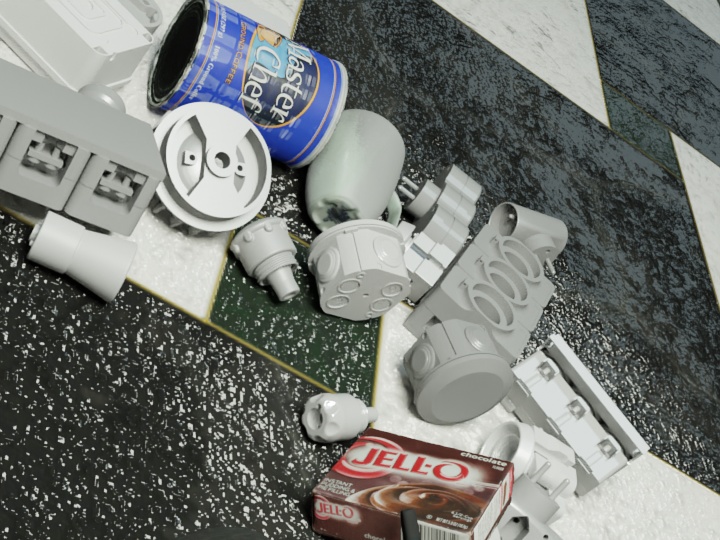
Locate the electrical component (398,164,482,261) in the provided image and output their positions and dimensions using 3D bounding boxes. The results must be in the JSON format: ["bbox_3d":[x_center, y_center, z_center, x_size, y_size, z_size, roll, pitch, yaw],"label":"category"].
[{"bbox_3d":[0.067,-0.062,1.030,0.074,0.052,0.138,37,33,-9],"label":"electrical component"}]

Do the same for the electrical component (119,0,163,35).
[{"bbox_3d":[-0.203,-0.209,0.914,0.055,0.047,0.055,28,36,-22],"label":"electrical component"}]

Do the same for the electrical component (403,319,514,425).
[{"bbox_3d":[0.077,0.081,0.853,0.080,0.080,0.051,16,36,-35],"label":"electrical component"}]

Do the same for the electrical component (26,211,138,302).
[{"bbox_3d":[-0.187,-0.011,0.714,0.065,0.044,0.044,26,36,-17],"label":"electrical component"}]

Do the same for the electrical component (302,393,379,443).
[{"bbox_3d":[-0.011,0.105,0.773,0.061,0.035,0.035,4,49,-47],"label":"electrical component"}]

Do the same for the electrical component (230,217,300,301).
[{"bbox_3d":[-0.068,-0.006,0.832,0.048,0.048,0.062,-10,67,-51],"label":"electrical component"}]

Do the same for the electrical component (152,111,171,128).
[{"bbox_3d":[-0.148,-0.097,0.854,0.046,0.040,0.040,43,32,-12],"label":"electrical component"}]

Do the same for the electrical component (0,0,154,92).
[{"bbox_3d":[-0.233,-0.193,0.854,0.113,0.057,0.078,45,33,3],"label":"electrical component"}]

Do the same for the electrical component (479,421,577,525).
[{"bbox_3d":[0.130,0.155,0.847,0.057,0.058,0.078,34,34,-19],"label":"electrical component"}]

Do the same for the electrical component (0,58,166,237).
[{"bbox_3d":[-0.218,-0.086,0.729,0.150,0.061,0.089,22,21,-29],"label":"electrical component"}]

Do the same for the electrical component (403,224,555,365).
[{"bbox_3d":[0.113,0.028,0.967,0.089,0.061,0.150,43,33,0],"label":"electrical component"}]

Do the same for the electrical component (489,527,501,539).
[{"bbox_3d":[0.064,0.191,0.745,0.055,0.045,0.045,-3,54,-48],"label":"electrical component"}]

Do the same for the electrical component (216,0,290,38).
[{"bbox_3d":[-0.113,-0.209,1.009,0.100,0.048,0.099,21,39,-30],"label":"electrical component"}]

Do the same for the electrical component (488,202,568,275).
[{"bbox_3d":[0.182,-0.028,1.121,0.077,0.043,0.079,15,42,-37],"label":"electrical component"}]

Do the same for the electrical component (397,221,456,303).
[{"bbox_3d":[0.045,-0.010,0.949,0.055,0.048,0.066,40,55,-1],"label":"electrical component"}]

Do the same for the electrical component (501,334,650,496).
[{"bbox_3d":[0.178,0.125,0.918,0.063,0.078,0.121,-30,73,-26],"label":"electrical component"}]

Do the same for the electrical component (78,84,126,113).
[{"bbox_3d":[-0.203,-0.112,0.812,0.040,0.040,0.046,32,40,-16],"label":"electrical component"}]

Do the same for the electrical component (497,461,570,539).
[{"bbox_3d":[0.121,0.177,0.794,0.077,0.079,0.043,42,3,-1],"label":"electrical component"}]

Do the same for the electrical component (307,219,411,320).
[{"bbox_3d":[0.000,0.000,0.864,0.080,0.080,0.051,16,47,-36],"label":"electrical component"}]
